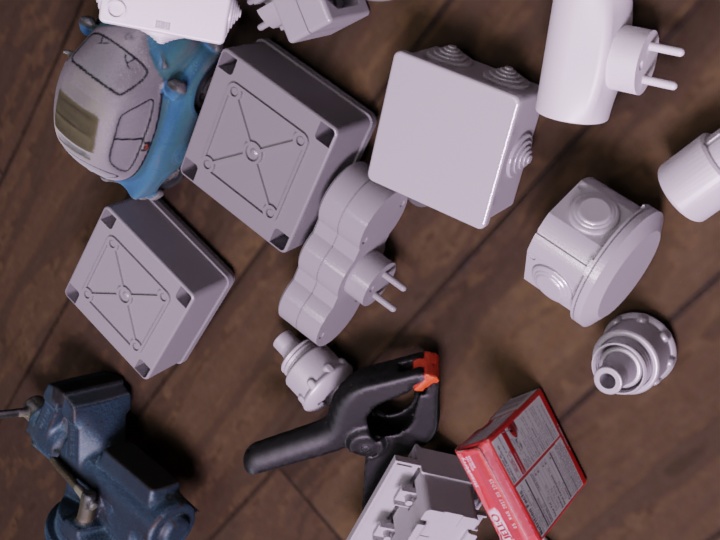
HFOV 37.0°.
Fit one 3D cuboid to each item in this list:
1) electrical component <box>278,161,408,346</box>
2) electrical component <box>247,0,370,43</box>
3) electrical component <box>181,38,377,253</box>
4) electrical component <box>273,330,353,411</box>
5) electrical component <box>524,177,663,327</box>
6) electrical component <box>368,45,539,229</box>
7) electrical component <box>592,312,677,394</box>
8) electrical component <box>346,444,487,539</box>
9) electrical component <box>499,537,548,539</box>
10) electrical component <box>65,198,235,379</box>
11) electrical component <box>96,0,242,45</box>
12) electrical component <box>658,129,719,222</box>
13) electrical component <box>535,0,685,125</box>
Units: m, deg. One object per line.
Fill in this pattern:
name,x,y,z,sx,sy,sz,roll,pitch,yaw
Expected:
electrical component,0.000,0.000,0.751,0.074,0.052,0.138,36,124,18
electrical component,-0.045,-0.184,0.717,0.077,0.047,0.065,-18,97,39
electrical component,-0.059,-0.088,0.755,0.109,0.056,0.108,38,124,17
electrical component,-0.040,0.072,0.812,0.062,0.048,0.048,45,127,21
electrical component,0.138,-0.011,0.636,0.051,0.080,0.080,37,124,24
electrical component,0.061,-0.086,0.679,0.100,0.048,0.099,26,121,24
electrical component,0.162,0.056,0.655,0.048,0.062,0.048,12,114,30
electrical component,0.040,0.194,0.782,0.079,0.063,0.121,15,124,-16
electrical component,0.109,0.216,0.763,0.045,0.045,0.055,35,124,19
electrical component,-0.171,0.012,0.871,0.109,0.056,0.108,44,126,13
electrical component,-0.126,-0.201,0.718,0.100,0.048,0.099,9,108,-12
electrical component,0.203,-0.060,0.597,0.078,0.040,0.040,-41,82,37
electrical component,0.144,-0.122,0.612,0.079,0.044,0.077,19,117,27
